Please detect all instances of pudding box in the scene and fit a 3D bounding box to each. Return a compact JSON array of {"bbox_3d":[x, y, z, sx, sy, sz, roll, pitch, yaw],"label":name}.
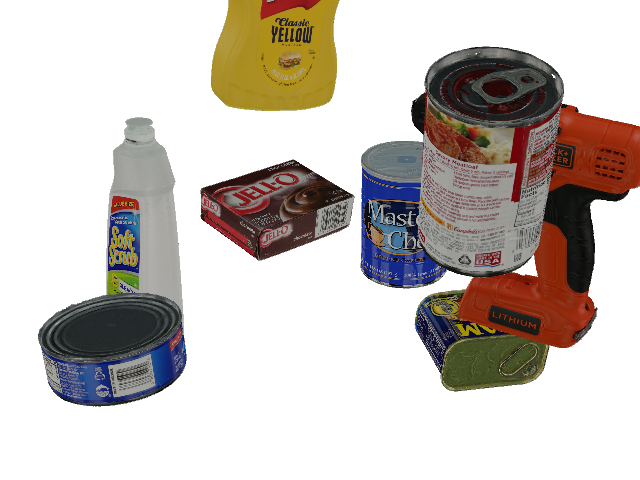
[{"bbox_3d":[-0.040,-0.030,0.977,0.113,0.039,0.090,-19,39,-37],"label":"pudding box"}]

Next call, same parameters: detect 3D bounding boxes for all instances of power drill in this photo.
[{"bbox_3d":[0.151,-0.019,0.819,0.185,0.188,0.057,17,34,26],"label":"power drill"}]

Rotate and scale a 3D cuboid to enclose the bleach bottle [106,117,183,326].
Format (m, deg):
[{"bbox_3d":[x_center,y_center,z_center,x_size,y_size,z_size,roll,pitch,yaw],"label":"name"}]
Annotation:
[{"bbox_3d":[-0.196,-0.013,1.159,0.067,0.251,0.103,-19,33,-36],"label":"bleach bottle"}]

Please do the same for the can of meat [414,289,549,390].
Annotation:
[{"bbox_3d":[0.146,0.088,0.989,0.102,0.057,0.084,-4,31,-15],"label":"can of meat"}]

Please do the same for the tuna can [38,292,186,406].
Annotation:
[{"bbox_3d":[-0.124,0.065,0.645,0.086,0.034,0.086,-4,23,2],"label":"tuna can"}]

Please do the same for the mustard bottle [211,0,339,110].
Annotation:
[{"bbox_3d":[-0.026,-0.194,0.795,0.096,0.192,0.058,-4,29,-23],"label":"mustard bottle"}]

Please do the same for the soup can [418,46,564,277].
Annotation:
[{"bbox_3d":[0.086,-0.039,0.555,0.068,0.102,0.068,-1,42,1],"label":"soup can"}]

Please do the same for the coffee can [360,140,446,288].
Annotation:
[{"bbox_3d":[0.097,-0.031,1.227,0.103,0.140,0.103,-1,28,0],"label":"coffee can"}]
